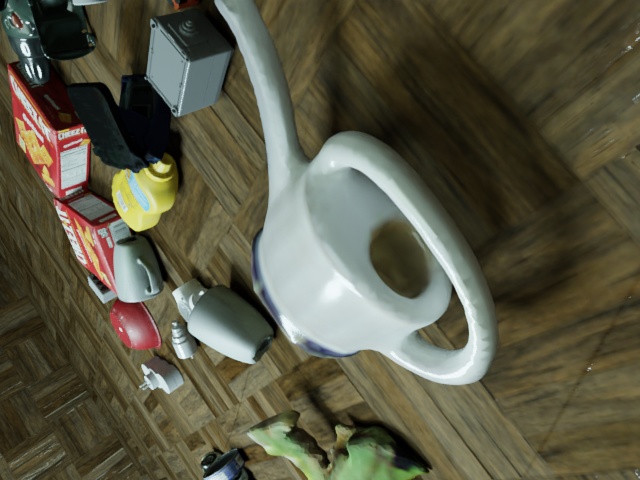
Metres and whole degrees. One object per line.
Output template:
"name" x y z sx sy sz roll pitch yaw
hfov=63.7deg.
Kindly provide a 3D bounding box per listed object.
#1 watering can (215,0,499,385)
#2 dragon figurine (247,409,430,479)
"watering can" 0.001 -0.022 0.436 0.349 0.105 0.220 54 146 6
"dragon figurine" 0.074 0.345 0.638 0.413 0.124 0.238 19 121 31
